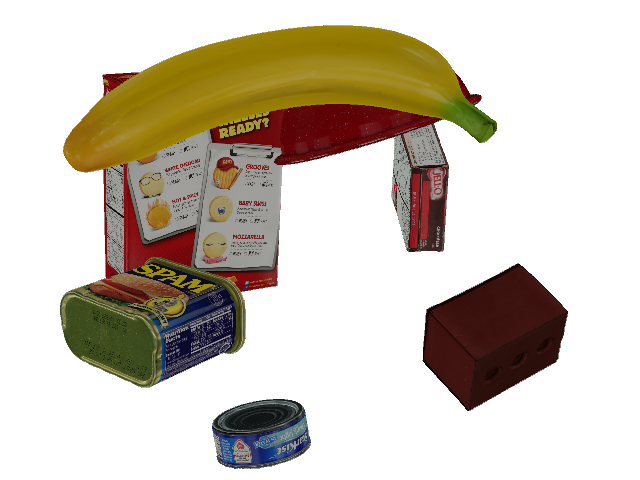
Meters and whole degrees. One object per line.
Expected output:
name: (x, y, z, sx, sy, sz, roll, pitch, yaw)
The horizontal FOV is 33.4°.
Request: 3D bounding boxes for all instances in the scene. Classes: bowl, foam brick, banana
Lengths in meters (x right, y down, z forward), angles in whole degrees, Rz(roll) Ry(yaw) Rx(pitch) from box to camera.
bowl: (0.034, -0.106, 0.794, 0.162, 0.055, 0.162, -18, 9, 3)
foam brick: (0.112, 0.062, 0.687, 0.078, 0.053, 0.051, -25, 48, -23)
banana: (-0.020, -0.070, 0.494, 0.197, 0.037, 0.069, -7, 44, -10)

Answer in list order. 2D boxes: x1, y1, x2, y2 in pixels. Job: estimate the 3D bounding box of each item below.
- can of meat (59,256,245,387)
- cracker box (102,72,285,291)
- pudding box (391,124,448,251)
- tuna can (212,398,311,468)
can of meat: (-0.117, 0.055, 0.741, 0.102, 0.057, 0.083, 15, 24, 35)
cracker box: (-0.121, -0.053, 1.019, 0.163, 0.214, 0.072, -8, 21, -31)
pudding box: (0.092, -0.055, 0.993, 0.039, 0.090, 0.113, -2, 31, -5)
tuna can: (-0.053, 0.171, 0.954, 0.086, 0.034, 0.086, -9, 10, 1)
